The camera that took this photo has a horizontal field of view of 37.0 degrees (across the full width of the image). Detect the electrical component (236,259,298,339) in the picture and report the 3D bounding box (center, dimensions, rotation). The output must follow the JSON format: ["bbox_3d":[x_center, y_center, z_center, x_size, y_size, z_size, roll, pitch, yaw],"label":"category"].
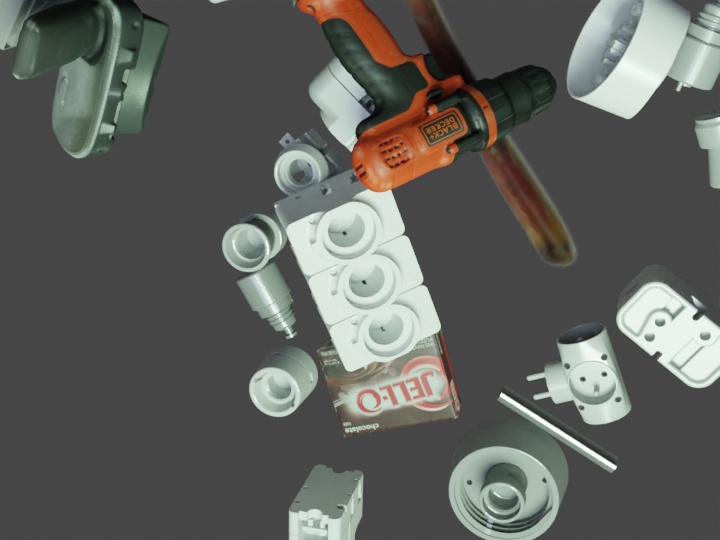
[{"bbox_3d":[-0.081,0.027,0.984,0.040,0.040,0.078,-25,101,22],"label":"electrical component"}]

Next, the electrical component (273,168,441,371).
[{"bbox_3d":[0.000,0.000,0.904,0.089,0.061,0.150,-24,118,-5],"label":"electrical component"}]

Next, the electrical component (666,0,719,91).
[{"bbox_3d":[0.262,-0.174,0.819,0.040,0.040,0.078,23,113,7],"label":"electrical component"}]

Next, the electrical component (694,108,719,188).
[{"bbox_3d":[0.288,-0.097,0.836,0.045,0.045,0.055,-15,104,20],"label":"electrical component"}]

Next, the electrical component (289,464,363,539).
[{"bbox_3d":[-0.031,0.232,1.015,0.050,0.089,0.055,6,110,13],"label":"electrical component"}]

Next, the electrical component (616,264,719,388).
[{"bbox_3d":[0.261,0.043,0.884,0.095,0.059,0.053,39,114,0],"label":"electrical component"}]

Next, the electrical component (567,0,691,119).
[{"bbox_3d":[0.201,-0.166,0.810,0.064,0.099,0.099,27,114,-2],"label":"electrical component"}]

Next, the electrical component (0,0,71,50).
[{"bbox_3d":[-0.277,-0.250,0.906,0.056,0.108,0.108,33,114,-1],"label":"electrical component"}]

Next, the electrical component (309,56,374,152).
[{"bbox_3d":[0.007,-0.136,0.896,0.095,0.053,0.059,46,114,-3],"label":"electrical component"}]

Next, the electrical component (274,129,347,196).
[{"bbox_3d":[-0.046,-0.089,0.926,0.066,0.055,0.048,45,114,-3],"label":"electrical component"}]

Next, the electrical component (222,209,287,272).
[{"bbox_3d":[-0.093,-0.028,0.960,0.045,0.055,0.045,5,110,14],"label":"electrical component"}]

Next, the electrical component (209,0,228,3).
[{"bbox_3d":[-0.103,-0.254,0.816,0.050,0.055,0.089,-18,103,20],"label":"electrical component"}]

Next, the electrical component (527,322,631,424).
[{"bbox_3d":[0.185,0.094,0.931,0.079,0.044,0.077,-16,104,20],"label":"electrical component"}]

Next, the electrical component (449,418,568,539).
[{"bbox_3d":[0.132,0.195,0.972,0.108,0.060,0.108,5,110,14],"label":"electrical component"}]

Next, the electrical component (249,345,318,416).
[{"bbox_3d":[-0.073,0.105,1.005,0.055,0.047,0.055,5,110,14],"label":"electrical component"}]
